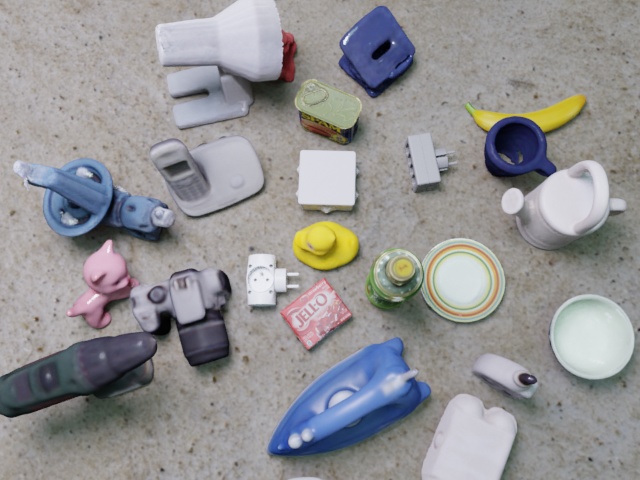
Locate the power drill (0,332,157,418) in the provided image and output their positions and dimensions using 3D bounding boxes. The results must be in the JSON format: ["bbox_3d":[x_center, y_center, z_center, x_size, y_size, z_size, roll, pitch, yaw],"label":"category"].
[{"bbox_3d":[-0.308,0.178,0.788,0.229,0.208,0.075,-20,79,-3],"label":"power drill"}]

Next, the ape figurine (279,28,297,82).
[{"bbox_3d":[-0.069,-0.313,0.937,0.076,0.092,0.078,37,82,8],"label":"ape figurine"}]

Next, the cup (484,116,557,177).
[{"bbox_3d":[0.305,-0.127,0.893,0.117,0.095,0.092,36,82,8],"label":"cup"}]

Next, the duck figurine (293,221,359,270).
[{"bbox_3d":[0.008,0.003,0.878,0.104,0.086,0.077,2,79,2],"label":"duck figurine"}]

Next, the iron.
[{"bbox_3d":[0.031,0.241,0.803,0.258,0.141,0.118,-31,80,-5],"label":"iron"}]

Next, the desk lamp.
[{"bbox_3d":[-0.151,-0.267,0.868,0.203,0.213,0.118,-14,79,-1],"label":"desk lamp"}]

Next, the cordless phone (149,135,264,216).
[{"bbox_3d":[-0.167,-0.112,0.853,0.147,0.185,0.094,-25,79,-3],"label":"cordless phone"}]

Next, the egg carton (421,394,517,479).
[{"bbox_3d":[0.213,0.304,0.824,0.107,0.069,0.150,22,80,5],"label":"egg carton"}]

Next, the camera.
[{"bbox_3d":[-0.198,0.120,0.852,0.143,0.101,0.137,-16,79,-2],"label":"camera"}]

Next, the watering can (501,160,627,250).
[{"bbox_3d":[0.354,-0.049,0.827,0.173,0.194,0.101,-21,79,-3],"label":"watering can"}]

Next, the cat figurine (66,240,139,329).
[{"bbox_3d":[-0.329,0.067,0.856,0.067,0.118,0.128,37,82,8],"label":"cat figurine"}]

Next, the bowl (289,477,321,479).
[{"bbox_3d":[-0.019,0.414,0.805,0.167,0.075,0.167,0,79,1],"label":"bowl"}]

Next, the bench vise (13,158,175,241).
[{"bbox_3d":[-0.322,-0.070,0.830,0.207,0.220,0.121,-5,79,0],"label":"bench vise"}]

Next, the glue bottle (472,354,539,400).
[{"bbox_3d":[0.266,0.191,0.792,0.078,0.173,0.037,36,82,8],"label":"glue bottle"}]

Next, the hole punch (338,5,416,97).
[{"bbox_3d":[0.096,-0.308,0.934,0.109,0.091,0.101,-43,81,-7],"label":"hole punch"}]
